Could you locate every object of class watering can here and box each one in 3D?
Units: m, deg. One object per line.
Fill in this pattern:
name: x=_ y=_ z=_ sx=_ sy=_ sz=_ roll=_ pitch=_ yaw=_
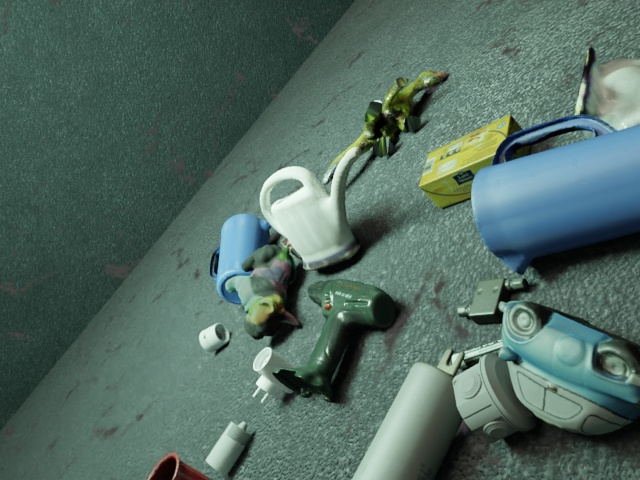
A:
watering can: x=0.003 y=-0.051 z=1.010 sx=0.106 sy=0.222 sz=0.345 roll=-41 pitch=15 yaw=-35

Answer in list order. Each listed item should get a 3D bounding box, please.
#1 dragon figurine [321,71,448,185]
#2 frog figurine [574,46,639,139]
dragon figurine: x=0.158 y=-0.299 z=1.329 sx=0.407 sy=0.122 sz=0.245 roll=-39 pitch=7 yaw=13
frog figurine: x=0.426 y=-0.184 z=0.677 sx=0.160 sy=0.120 sz=0.140 roll=13 pitch=46 yaw=24
